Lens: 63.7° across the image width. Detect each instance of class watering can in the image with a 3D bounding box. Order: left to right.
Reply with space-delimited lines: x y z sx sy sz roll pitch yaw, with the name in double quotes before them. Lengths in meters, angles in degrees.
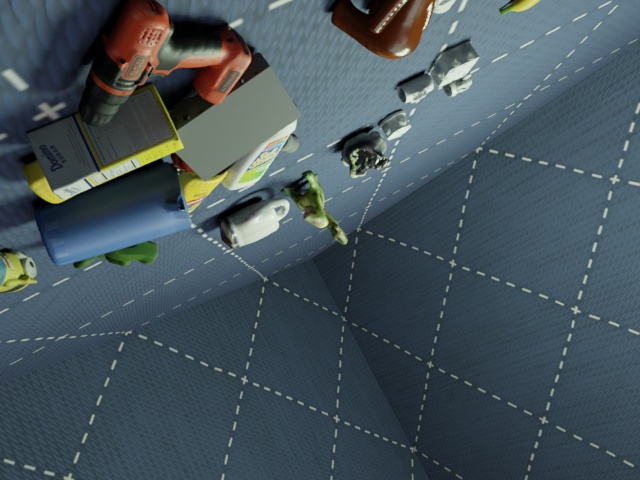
"watering can" -0.200 -0.046 1.589 0.225 0.105 0.343 -26 172 -13

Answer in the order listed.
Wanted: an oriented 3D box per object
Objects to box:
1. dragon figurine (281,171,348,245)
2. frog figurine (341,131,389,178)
"dragon figurine" 0.005 -0.081 1.613 0.121 0.245 0.409 -35 169 10
"frog figurine" 0.123 -0.259 1.468 0.136 0.121 0.163 -41 -156 23
